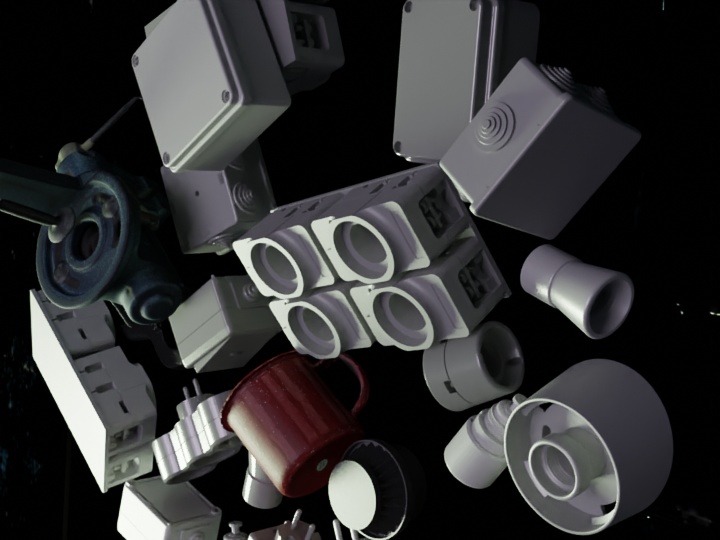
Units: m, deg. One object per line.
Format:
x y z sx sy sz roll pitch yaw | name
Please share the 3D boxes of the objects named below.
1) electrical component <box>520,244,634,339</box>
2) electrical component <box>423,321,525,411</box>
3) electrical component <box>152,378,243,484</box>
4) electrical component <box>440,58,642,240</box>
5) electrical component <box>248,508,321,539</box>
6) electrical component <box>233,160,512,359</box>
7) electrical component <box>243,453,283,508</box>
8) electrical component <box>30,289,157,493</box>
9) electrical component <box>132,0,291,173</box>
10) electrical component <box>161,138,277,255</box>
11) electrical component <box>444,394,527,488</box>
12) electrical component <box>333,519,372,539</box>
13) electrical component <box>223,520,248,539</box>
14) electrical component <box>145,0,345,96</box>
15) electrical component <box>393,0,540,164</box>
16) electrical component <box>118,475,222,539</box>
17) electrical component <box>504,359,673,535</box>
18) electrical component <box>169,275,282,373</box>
0.133 0.010 0.676 0.065 0.044 0.044 33 116 46 | electrical component
0.078 0.064 0.729 0.047 0.055 0.055 -23 76 42 | electrical component
-0.143 0.135 0.972 0.138 0.052 0.073 -39 65 41 | electrical component
0.108 -0.073 0.653 0.099 0.100 0.048 -52 52 22 | electrical component
-0.055 0.233 0.888 0.066 0.047 0.076 40 121 38 | electrical component
0.000 0.000 0.766 0.186 0.060 0.105 -11 114 49 | electrical component
-0.078 0.169 0.914 0.044 0.044 0.065 35 122 40 | electrical component
-0.264 0.110 1.073 0.186 0.060 0.105 52 145 31 | electrical component
-0.117 -0.146 0.830 0.109 0.056 0.108 -36 67 42 | electrical component
-0.125 -0.067 0.939 0.100 0.048 0.099 -26 76 42 | electrical component
0.089 0.114 0.730 0.040 0.040 0.078 54 129 30 | electrical component
-0.004 0.232 0.836 0.077 0.044 0.079 -22 76 46 | electrical component
-0.110 0.262 0.954 0.040 0.040 0.078 2 94 47 | electrical component
-0.097 -0.187 0.894 0.186 0.060 0.105 -20 78 46 | electrical component
0.070 -0.126 0.722 0.078 0.057 0.113 13 102 46 | electrical component
-0.176 0.241 1.008 0.096 0.062 0.061 29 114 42 | electrical component
0.141 0.112 0.675 0.099 0.064 0.099 25 124 43 | electrical component
-0.110 0.044 0.923 0.096 0.062 0.061 -37 67 42 | electrical component
